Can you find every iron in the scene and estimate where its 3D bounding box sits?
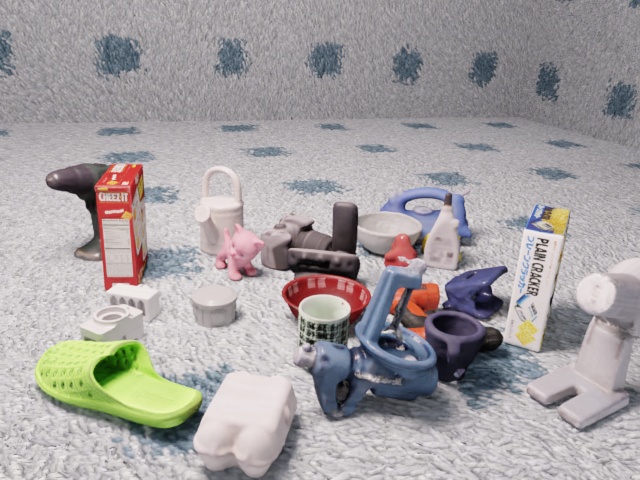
[{"bbox_3d":[0.251,-0.072,1.434,0.258,0.141,0.118,5,22,5],"label":"iron"}]

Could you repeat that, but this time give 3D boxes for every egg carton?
[{"bbox_3d":[-0.089,0.228,0.724,0.107,0.069,0.150,6,22,7],"label":"egg carton"}]

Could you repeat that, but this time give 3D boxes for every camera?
[{"bbox_3d":[-0.040,0.005,1.256,0.136,0.101,0.143,17,25,32],"label":"camera"}]

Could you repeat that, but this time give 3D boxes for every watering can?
[{"bbox_3d":[-0.222,-0.068,1.288,0.101,0.194,0.172,1,22,-4],"label":"watering can"}]

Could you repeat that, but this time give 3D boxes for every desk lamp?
[{"bbox_3d":[0.422,0.136,0.831,0.204,0.214,0.117,-11,26,-32],"label":"desk lamp"}]

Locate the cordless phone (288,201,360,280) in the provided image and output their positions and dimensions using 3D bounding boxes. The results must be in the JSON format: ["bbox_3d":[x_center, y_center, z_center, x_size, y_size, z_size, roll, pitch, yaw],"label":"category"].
[{"bbox_3d":[0.011,0.004,1.149,0.147,0.185,0.094,5,22,5],"label":"cordless phone"}]

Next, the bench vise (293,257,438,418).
[{"bbox_3d":[0.076,0.135,0.778,0.208,0.220,0.121,-11,25,-31],"label":"bench vise"}]

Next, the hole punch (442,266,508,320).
[{"bbox_3d":[0.297,0.089,1.101,0.100,0.091,0.109,18,26,33],"label":"hole punch"}]

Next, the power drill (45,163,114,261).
[{"bbox_3d":[-0.487,-0.068,1.233,0.075,0.208,0.230,9,22,15],"label":"power drill"}]

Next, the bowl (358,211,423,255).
[{"bbox_3d":[0.155,-0.008,1.352,0.167,0.075,0.167,3,21,-1],"label":"bowl"}]

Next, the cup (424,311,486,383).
[{"bbox_3d":[0.199,0.174,0.866,0.091,0.095,0.118,7,22,10],"label":"cup"}]

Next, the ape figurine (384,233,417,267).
[{"bbox_3d":[0.177,0.028,1.237,0.078,0.092,0.076,-1,22,-9],"label":"ape figurine"}]

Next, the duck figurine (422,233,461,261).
[{"bbox_3d":[0.286,-0.001,1.336,0.078,0.086,0.104,-11,26,-32],"label":"duck figurine"}]

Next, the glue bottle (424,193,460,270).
[{"bbox_3d":[0.276,-0.021,1.264,0.078,0.173,0.037,9,22,16],"label":"glue bottle"}]

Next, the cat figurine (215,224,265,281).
[{"bbox_3d":[-0.167,0.016,1.187,0.067,0.118,0.127,-13,27,-35],"label":"cat figurine"}]
